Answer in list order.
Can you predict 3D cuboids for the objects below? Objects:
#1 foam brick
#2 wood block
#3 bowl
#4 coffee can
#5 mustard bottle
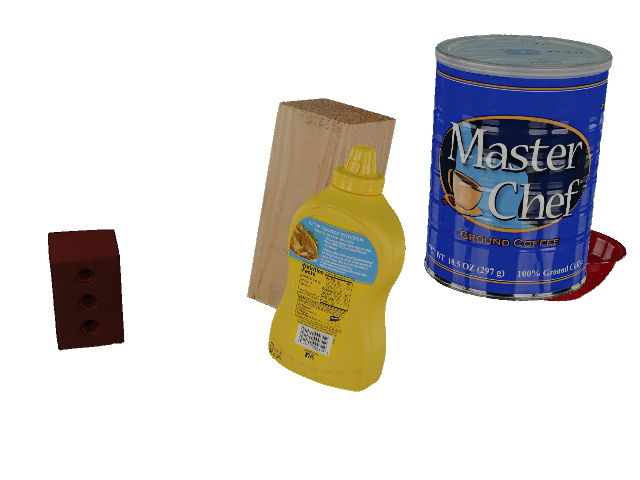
[{"bbox_3d":[-0.182,0.037,0.831,0.053,0.078,0.051,-5,26,-13],"label":"foam brick"},{"bbox_3d":[0.000,-0.033,1.090,0.090,0.206,0.090,20,20,29],"label":"wood block"},{"bbox_3d":[0.232,0.022,1.115,0.162,0.055,0.162,5,17,-2],"label":"bowl"},{"bbox_3d":[0.118,-0.047,0.652,0.103,0.140,0.103,1,20,-1],"label":"coffee can"},{"bbox_3d":[0.018,0.018,0.853,0.096,0.192,0.058,20,20,28],"label":"mustard bottle"}]
